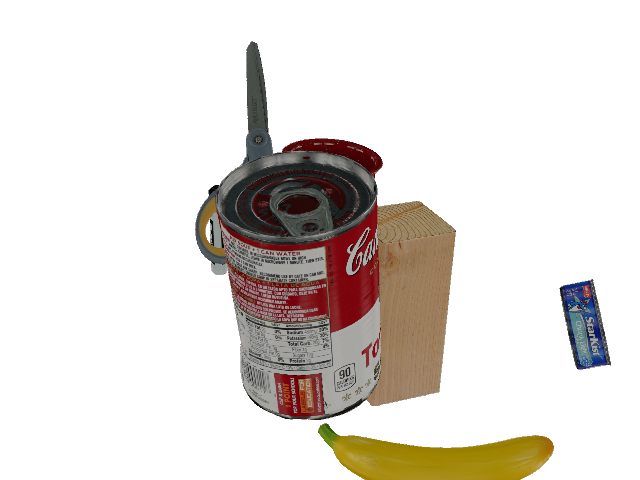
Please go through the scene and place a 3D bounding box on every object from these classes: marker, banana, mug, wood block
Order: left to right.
[{"bbox_3d":[-0.114,-0.012,1.193,0.020,0.121,0.020,2,40,-2],"label":"marker"},{"bbox_3d":[-0.005,-0.042,0.990,0.117,0.081,0.093,9,27,7],"label":"mug"},{"bbox_3d":[0.085,0.071,1.207,0.090,0.206,0.090,-9,27,-21],"label":"wood block"},{"bbox_3d":[0.098,0.176,0.863,0.197,0.037,0.069,6,38,-4],"label":"banana"}]

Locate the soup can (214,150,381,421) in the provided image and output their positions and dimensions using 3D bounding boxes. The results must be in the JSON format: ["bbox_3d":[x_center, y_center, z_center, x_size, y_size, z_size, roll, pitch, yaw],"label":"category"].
[{"bbox_3d":[-0.007,0.021,0.472,0.068,0.102,0.068,-3,35,2],"label":"soup can"}]

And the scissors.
[{"bbox_3d":[-0.062,-0.061,0.793,0.096,0.202,0.016,-17,-27,-10],"label":"scissors"}]

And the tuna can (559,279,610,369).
[{"bbox_3d":[0.260,0.083,1.048,0.034,0.086,0.086,-12,-3,13],"label":"tuna can"}]
